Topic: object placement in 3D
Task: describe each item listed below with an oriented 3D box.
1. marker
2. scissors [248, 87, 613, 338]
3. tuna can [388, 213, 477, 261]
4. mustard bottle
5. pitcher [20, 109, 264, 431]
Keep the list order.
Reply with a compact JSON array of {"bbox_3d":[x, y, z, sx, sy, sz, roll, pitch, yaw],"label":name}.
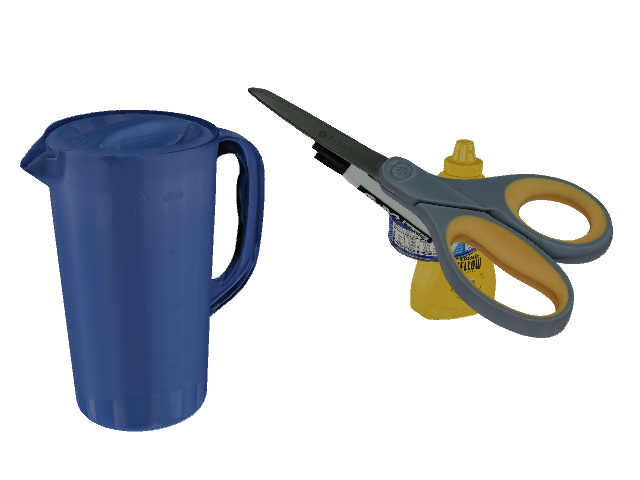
[{"bbox_3d":[0.045,-0.032,0.738,0.121,0.020,0.020,37,-4,-6],"label":"marker"},{"bbox_3d":[0.059,-0.034,0.524,0.096,0.202,0.016,-28,-32,-23],"label":"scissors"},{"bbox_3d":[0.102,-0.018,0.936,0.086,0.034,0.086,-2,33,1],"label":"tuna can"},{"bbox_3d":[0.148,-0.014,1.143,0.096,0.192,0.058,-8,22,-24],"label":"mustard bottle"},{"bbox_3d":[-0.136,0.022,0.852,0.149,0.243,0.144,8,22,18],"label":"pitcher"}]
